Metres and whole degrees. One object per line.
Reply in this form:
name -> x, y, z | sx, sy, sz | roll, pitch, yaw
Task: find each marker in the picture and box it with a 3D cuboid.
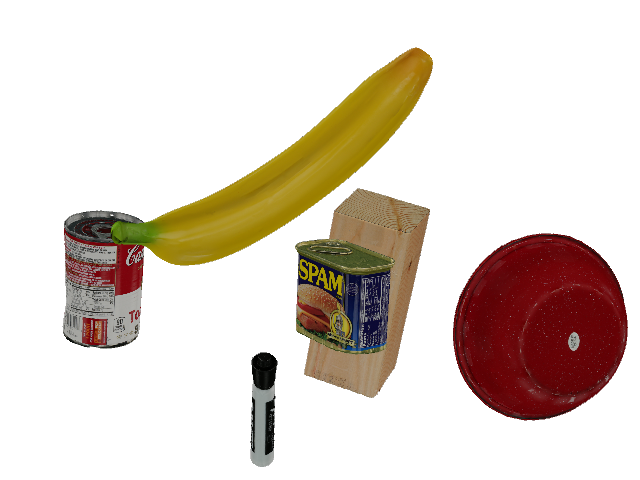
marker -> -0.043, 0.128, 0.808 | 0.020, 0.121, 0.020 | 2, 42, -2

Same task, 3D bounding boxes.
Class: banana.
banana -> -0.019, -0.037, 0.598 | 0.198, 0.037, 0.069 | -32, -15, -2

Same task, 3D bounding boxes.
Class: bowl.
bowl -> 0.194, 0.077, 0.879 | 0.162, 0.162, 0.055 | 0, 7, -16

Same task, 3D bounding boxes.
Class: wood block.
wood block -> 0.052, 0.059, 1.209 | 0.090, 0.206, 0.090 | 17, 24, 15

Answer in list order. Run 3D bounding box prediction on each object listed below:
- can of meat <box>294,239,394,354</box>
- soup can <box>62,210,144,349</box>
can of meat -> 0.020, 0.051, 0.985 | 0.057, 0.084, 0.102 | -8, 18, -35
soup can -> -0.187, 0.034, 0.916 | 0.068, 0.102, 0.068 | 6, 20, -2
